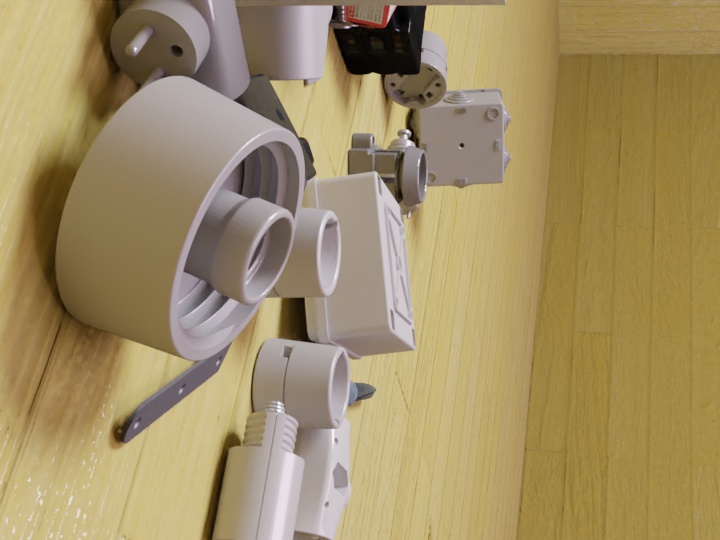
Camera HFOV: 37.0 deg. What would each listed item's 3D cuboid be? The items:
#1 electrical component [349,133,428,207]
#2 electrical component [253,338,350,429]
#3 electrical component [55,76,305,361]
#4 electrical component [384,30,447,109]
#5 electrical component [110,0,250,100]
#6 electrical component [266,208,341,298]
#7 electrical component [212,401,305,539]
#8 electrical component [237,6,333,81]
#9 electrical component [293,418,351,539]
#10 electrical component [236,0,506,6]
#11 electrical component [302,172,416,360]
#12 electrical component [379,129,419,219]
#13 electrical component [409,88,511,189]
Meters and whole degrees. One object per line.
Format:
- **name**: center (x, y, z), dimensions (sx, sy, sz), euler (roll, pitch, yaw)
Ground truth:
- **electrical component**: center (0.023, -0.074, 0.849), dimensions (0.048, 0.055, 0.066), euler (-43, 134, -71)
- **electrical component**: center (-0.034, 0.070, 0.656), dimensions (0.055, 0.047, 0.055), euler (3, 90, -77)
- **electrical component**: center (-0.062, -0.016, 0.427), dimensions (0.108, 0.060, 0.108), euler (-56, 160, -32)
- **electrical component**: center (0.051, -0.179, 0.953), dimensions (0.055, 0.055, 0.047), euler (76, 17, -50)
- **electrical component**: center (-0.079, -0.100, 0.447), dimensions (0.079, 0.043, 0.077), euler (-71, 159, -48)
- **electrical component**: center (-0.040, -0.010, 0.619), dimensions (0.055, 0.047, 0.055), euler (3, 90, -77)
- **electrical component**: center (-0.053, 0.112, 0.594), dimensions (0.043, 0.043, 0.081), euler (65, 31, -63)
- **electrical component**: center (-0.039, -0.147, 0.602), dimensions (0.079, 0.044, 0.077), euler (-44, 135, -71)
- **electrical component**: center (-0.028, 0.139, 0.699), dimensions (0.079, 0.043, 0.077), euler (61, 34, -61)
- **electrical component**: center (-0.005, -0.180, 0.511), dimensions (0.061, 0.150, 0.089), euler (48, 46, -73)
- **electrical component**: center (0.000, 0.000, 0.730), dimensions (0.109, 0.056, 0.108), euler (43, 40, -74)
- **electrical component**: center (0.034, -0.083, 0.924), dimensions (0.040, 0.040, 0.078), euler (61, 35, -66)
- **electrical component**: center (0.100, -0.131, 1.073), dimensions (0.048, 0.100, 0.099), euler (-89, 176, -66)
